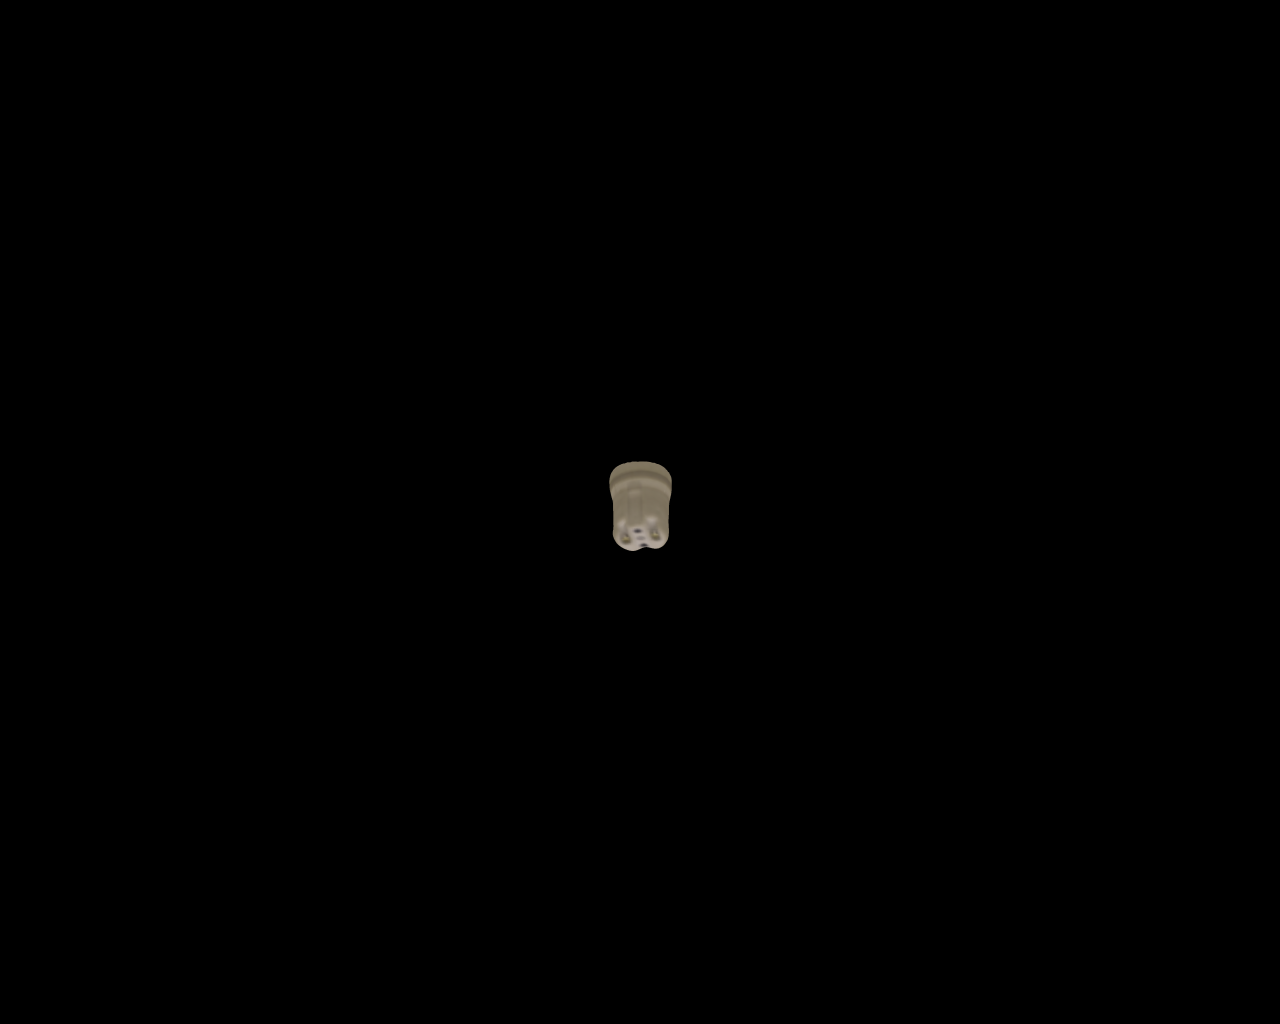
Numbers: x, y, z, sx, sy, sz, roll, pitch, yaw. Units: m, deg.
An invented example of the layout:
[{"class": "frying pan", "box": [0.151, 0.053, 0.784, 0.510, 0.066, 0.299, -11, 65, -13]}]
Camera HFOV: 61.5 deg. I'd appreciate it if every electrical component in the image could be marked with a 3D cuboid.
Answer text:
[{"class": "electrical component", "box": [0.001, -0.003, 0.650, 0.040, 0.046, 0.040, 0, -31, 0]}]
